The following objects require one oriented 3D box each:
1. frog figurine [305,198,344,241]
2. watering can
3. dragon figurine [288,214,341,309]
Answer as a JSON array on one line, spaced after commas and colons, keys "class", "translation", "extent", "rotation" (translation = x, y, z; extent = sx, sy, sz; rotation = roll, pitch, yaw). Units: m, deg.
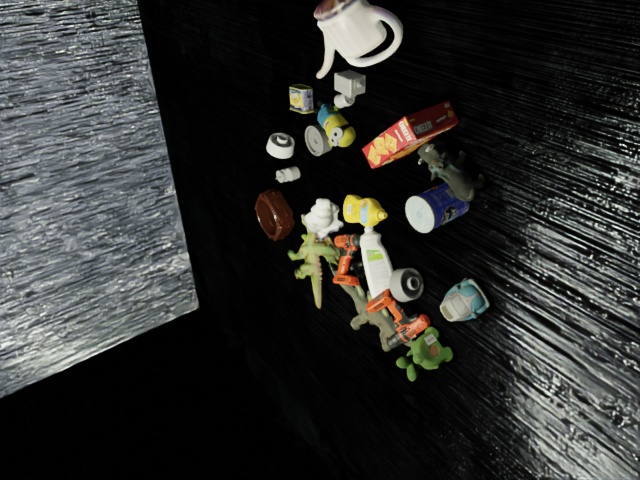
[{"class": "frog figurine", "translation": [0.006, -0.096, 1.906], "extent": [0.137, 0.156, 0.125], "rotation": [-21, 38, 5]}, {"class": "watering can", "translation": [0.064, -0.569, 1.435], "extent": [0.346, 0.106, 0.221], "rotation": [-6, -44, 44]}, {"class": "dragon figurine", "translation": [-0.002, 0.085, 2.103], "extent": [0.123, 0.409, 0.241], "rotation": [-25, 7, -36]}]
